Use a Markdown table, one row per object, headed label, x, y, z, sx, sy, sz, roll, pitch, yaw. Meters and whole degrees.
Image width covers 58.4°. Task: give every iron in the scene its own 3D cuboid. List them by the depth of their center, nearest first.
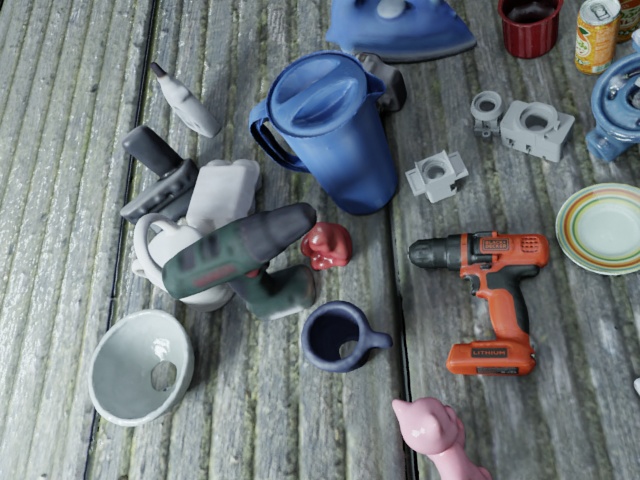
| label | x | y | z | sx | sy | sz | roll | pitch | yaw |
| --- | --- | --- | --- | --- | --- | --- | --- | --- | --- |
| iron | 0.126 | -0.382 | 0.942 | 0.257 | 0.142 | 0.119 | 14 | 71 | 25 |

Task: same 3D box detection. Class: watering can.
| label | x | y | z | sx | sy | sz | roll | pitch | yaw |
| --- | --- | --- | --- | --- | --- | --- | --- | --- | --- |
| watering can | -0.197 | 0.025 | 0.833 | 0.173 | 0.194 | 0.100 | -28 | 59 | 5 |

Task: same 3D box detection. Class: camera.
| label | x | y | z | sx | sy | sz | roll | pitch | yaw |
| --- | --- | --- | --- | --- | --- | --- | --- | --- | --- |
| camera | 0.049 | -0.225 | 0.918 | 0.142 | 0.101 | 0.137 | 15 | 72 | 26 |

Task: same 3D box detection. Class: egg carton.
| label | x | y | z | sx | sy | sz | roll | pitch | yaw |
| --- | --- | --- | --- | --- | --- | --- | --- | --- | --- |
| egg carton | -0.154 | -0.063 | 0.933 | 0.107 | 0.070 | 0.150 | 1 | 66 | 21 |

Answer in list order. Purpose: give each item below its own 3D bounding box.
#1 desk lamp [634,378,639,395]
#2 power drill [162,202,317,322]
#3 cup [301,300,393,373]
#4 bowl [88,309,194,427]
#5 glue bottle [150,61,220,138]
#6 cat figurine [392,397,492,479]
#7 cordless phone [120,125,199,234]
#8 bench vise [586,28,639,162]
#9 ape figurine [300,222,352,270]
| label | x | y | z | sx | sy | sz | roll | pitch | yaw |
| --- | --- | --- | --- | --- | --- | --- | --- | --- | --- |
| desk lamp | 0.435 | 0.123 | 0.541 | 0.203 | 0.214 | 0.117 | -27 | 59 | 7 |
| power drill | -0.083 | 0.037 | 0.777 | 0.229 | 0.209 | 0.075 | -19 | 60 | 11 |
| cup | 0.044 | 0.136 | 0.748 | 0.117 | 0.095 | 0.092 | 0 | 66 | 21 |
| bowl | -0.248 | 0.191 | 0.841 | 0.167 | 0.075 | 0.167 | -8 | 63 | 17 |
| glue bottle | -0.241 | -0.247 | 0.993 | 0.078 | 0.173 | 0.037 | 31 | 79 | 30 |
| cat figurine | 0.137 | 0.234 | 0.653 | 0.067 | 0.118 | 0.127 | -31 | 59 | 4 |
| cordless phone | -0.285 | -0.104 | 0.933 | 0.147 | 0.185 | 0.094 | -41 | 59 | -2 |
| bench vise | 0.425 | -0.216 | 0.706 | 0.207 | 0.220 | 0.121 | -47 | 59 | -6 |
| ape figurine | 0.008 | 0.003 | 0.828 | 0.077 | 0.092 | 0.076 | 34 | 80 | 30 |
